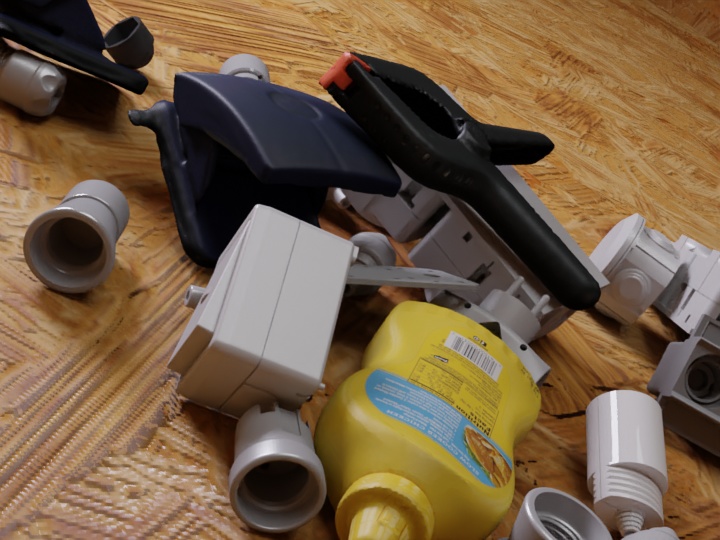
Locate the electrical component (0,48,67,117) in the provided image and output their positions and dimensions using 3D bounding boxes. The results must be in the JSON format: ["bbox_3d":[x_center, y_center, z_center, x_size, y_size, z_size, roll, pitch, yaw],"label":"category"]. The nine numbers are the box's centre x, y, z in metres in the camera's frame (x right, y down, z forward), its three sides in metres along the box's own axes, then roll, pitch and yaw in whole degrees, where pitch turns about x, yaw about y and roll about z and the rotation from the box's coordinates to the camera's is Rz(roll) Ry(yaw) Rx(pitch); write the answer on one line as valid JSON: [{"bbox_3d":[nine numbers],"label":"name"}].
[{"bbox_3d":[-0.214,-0.120,0.660,0.061,0.035,0.035,26,25,-4],"label":"electrical component"}]

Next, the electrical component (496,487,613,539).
[{"bbox_3d":[0.079,0.131,0.475,0.045,0.055,0.045,24,25,-12],"label":"electrical component"}]

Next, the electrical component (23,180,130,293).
[{"bbox_3d":[-0.140,-0.021,0.546,0.044,0.044,0.065,25,20,-10],"label":"electrical component"}]

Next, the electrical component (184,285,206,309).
[{"bbox_3d":[-0.061,0.021,0.560,0.061,0.035,0.035,15,28,-22],"label":"electrical component"}]

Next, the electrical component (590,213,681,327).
[{"bbox_3d":[0.207,0.000,0.837,0.051,0.080,0.080,37,25,2],"label":"electrical component"}]

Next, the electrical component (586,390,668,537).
[{"bbox_3d":[0.148,0.111,0.597,0.043,0.043,0.081,24,43,-13],"label":"electrical component"}]

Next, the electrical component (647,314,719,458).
[{"bbox_3d":[0.262,0.094,0.727,0.121,0.078,0.063,29,-4,-1],"label":"electrical component"}]

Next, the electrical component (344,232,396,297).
[{"bbox_3d":[0.000,0.000,0.664,0.035,0.035,0.061,31,27,4],"label":"electrical component"}]

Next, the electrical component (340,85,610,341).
[{"bbox_3d":[0.069,-0.035,0.729,0.186,0.060,0.105,53,34,15],"label":"electrical component"}]

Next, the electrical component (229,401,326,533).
[{"bbox_3d":[-0.036,0.083,0.462,0.040,0.040,0.046,22,20,-17],"label":"electrical component"}]

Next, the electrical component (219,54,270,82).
[{"bbox_3d":[-0.088,-0.135,0.819,0.040,0.040,0.078,21,26,-19],"label":"electrical component"}]

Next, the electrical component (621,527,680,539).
[{"bbox_3d":[0.143,0.148,0.530,0.040,0.040,0.078,37,25,15],"label":"electrical component"}]

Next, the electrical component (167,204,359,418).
[{"bbox_3d":[-0.046,0.016,0.508,0.061,0.061,0.096,23,56,-14],"label":"electrical component"}]

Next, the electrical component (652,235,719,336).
[{"bbox_3d":[0.294,0.030,0.836,0.105,0.060,0.186,29,9,-1],"label":"electrical component"}]

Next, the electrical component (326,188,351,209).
[{"bbox_3d":[-0.026,-0.066,0.762,0.035,0.035,0.061,1,39,-46],"label":"electrical component"}]

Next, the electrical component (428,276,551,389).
[{"bbox_3d":[0.080,0.038,0.634,0.077,0.079,0.043,37,-15,16],"label":"electrical component"}]
